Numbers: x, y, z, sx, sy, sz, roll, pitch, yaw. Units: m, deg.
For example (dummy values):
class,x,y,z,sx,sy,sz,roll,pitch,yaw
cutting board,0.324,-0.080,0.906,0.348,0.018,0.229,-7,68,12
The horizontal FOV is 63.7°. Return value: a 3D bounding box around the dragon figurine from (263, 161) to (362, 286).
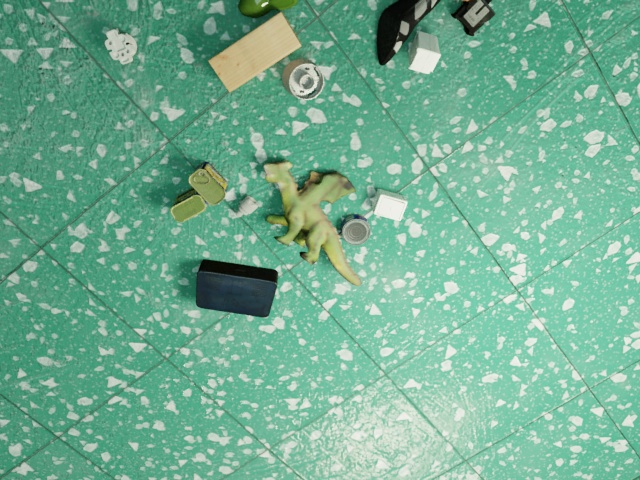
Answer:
class,x,y,z,sx,sy,sz,roll,pitch,yaw
dragon figurine,0.004,-0.071,1.407,0.408,0.241,0.123,33,9,-11
